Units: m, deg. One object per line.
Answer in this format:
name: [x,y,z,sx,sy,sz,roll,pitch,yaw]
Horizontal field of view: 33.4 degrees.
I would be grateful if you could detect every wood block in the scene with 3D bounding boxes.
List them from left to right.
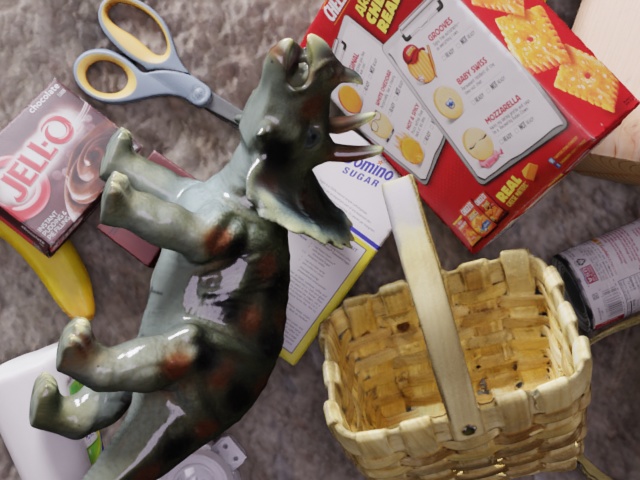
wood block: [0.252,-0.151,0.814,0.091,0.090,0.206,17,88,40]

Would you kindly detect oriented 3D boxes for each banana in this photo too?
banana: [-0.252,-0.009,0.840,0.198,0.037,0.069,30,72,-3]

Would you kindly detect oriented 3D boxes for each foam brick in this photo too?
foam brick: [-0.129,-0.023,0.839,0.053,0.051,0.078,37,89,3]

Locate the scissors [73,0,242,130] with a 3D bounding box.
scissors: [-0.116,-0.109,0.859,0.096,0.016,0.202,-42,89,0]

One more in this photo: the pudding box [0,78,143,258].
pudding box: [-0.207,-0.056,0.826,0.090,0.039,0.113,38,62,-1]

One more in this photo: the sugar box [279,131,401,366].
sugar box: [-0.005,0.001,0.844,0.093,0.048,0.176,37,85,0]

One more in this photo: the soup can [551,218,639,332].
soup can: [0.242,0.023,0.836,0.102,0.068,0.068,-23,89,-1]

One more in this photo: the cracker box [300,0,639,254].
cracker box: [0.098,-0.119,0.776,0.072,0.164,0.214,-35,80,-36]

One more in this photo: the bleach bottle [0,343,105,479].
bleach bottle: [-0.180,0.208,0.818,0.068,0.102,0.251,-20,95,-2]

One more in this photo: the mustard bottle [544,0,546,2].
mustard bottle: [0.172,-0.236,0.827,0.058,0.096,0.191,27,88,0]
